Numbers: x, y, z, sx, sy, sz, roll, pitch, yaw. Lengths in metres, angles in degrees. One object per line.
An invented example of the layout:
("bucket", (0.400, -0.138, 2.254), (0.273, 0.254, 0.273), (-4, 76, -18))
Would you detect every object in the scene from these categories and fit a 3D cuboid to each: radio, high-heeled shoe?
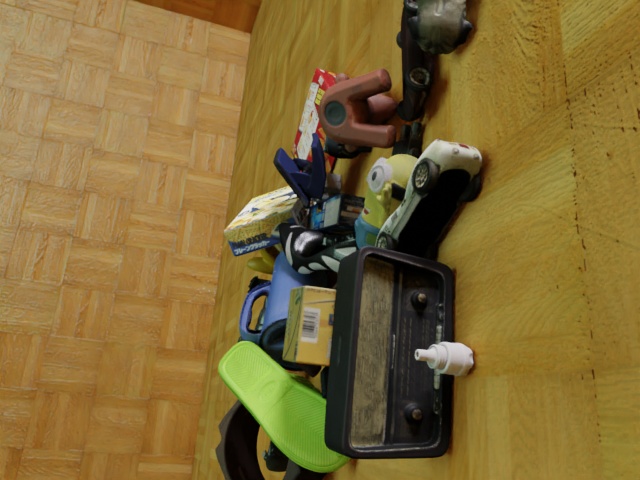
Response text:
("radio", (0.083, 0.131, 0.626), (0.073, 0.131, 0.229), (148, 130, -67))
("high-heeled shoe", (-0.002, -0.003, 0.946), (0.249, 0.086, 0.145), (36, 145, 33))

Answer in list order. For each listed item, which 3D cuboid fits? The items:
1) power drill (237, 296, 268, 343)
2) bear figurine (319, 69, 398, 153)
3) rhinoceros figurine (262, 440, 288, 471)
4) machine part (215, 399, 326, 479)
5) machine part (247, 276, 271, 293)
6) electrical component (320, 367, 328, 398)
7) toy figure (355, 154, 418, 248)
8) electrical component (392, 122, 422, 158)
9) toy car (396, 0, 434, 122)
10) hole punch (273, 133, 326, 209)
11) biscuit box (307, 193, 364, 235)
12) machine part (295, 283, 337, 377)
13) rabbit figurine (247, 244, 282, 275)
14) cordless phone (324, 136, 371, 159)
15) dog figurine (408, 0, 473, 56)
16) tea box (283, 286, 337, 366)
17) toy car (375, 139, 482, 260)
("power drill", (-0.125, 0.227, 1.174), (0.207, 0.086, 0.232), (144, 135, -59))
("bear figurine", (0.084, -0.207, 0.867), (0.132, 0.196, 0.120), (1, 103, 30))
("rhinoceros figurine", (-0.074, 0.378, 1.100), (0.112, 0.073, 0.190), (175, 105, -72))
("machine part", (-0.087, 0.374, 0.974), (0.201, 0.087, 0.201), (-53, 47, 17))
("machine part", (-0.091, 0.114, 1.189), (0.084, 0.139, 0.039), (94, -166, -45))
("electrical component", (0.038, 0.218, 0.823), (0.048, 0.075, 0.119), (-96, 27, -45))
("toy figure", (0.099, -0.035, 0.765), (0.082, 0.089, 0.180), (-132, 43, -52))
("electrical component", (0.130, -0.129, 0.812), (0.063, 0.021, 0.094), (-160, 81, -72))
("toy car", (0.143, -0.269, 0.798), (0.089, 0.053, 0.202), (99, 173, -66))
("hole punch", (-0.021, -0.137, 1.039), (0.092, 0.115, 0.142), (-29, 22, 10))
("biscuit box", (0.031, -0.041, 1.018), (0.203, 0.063, 0.059), (167, 111, -73))
("machine part", (0.017, 0.123, 0.813), (0.179, 0.056, 0.179), (-50, 1, 1))
("rabbit figurine", (-0.081, 0.034, 1.238), (0.121, 0.162, 0.173), (-56, 44, 29))
("cordless phone", (0.046, -0.232, 1.054), (0.184, 0.089, 0.146), (-142, 63, -76))
("dog figurine", (0.129, -0.356, 0.706), (0.121, 0.172, 0.190), (132, 153, -80))
("tea box", (0.045, 0.118, 0.694), (0.068, 0.169, 0.098), (156, 124, -69))
("toy car", (0.130, -0.033, 0.668), (0.056, 0.073, 0.201), (-102, 27, -45))
